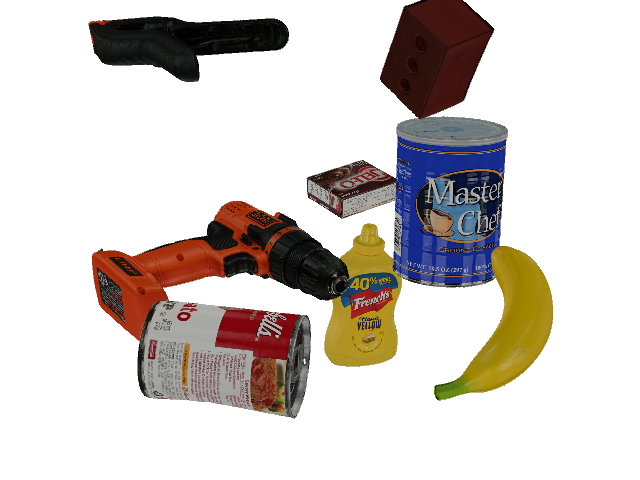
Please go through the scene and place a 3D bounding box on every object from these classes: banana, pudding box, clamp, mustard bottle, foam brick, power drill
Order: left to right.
[{"bbox_3d":[-0.113,-0.160,0.852,0.172,0.039,0.120,20,28,41],"label":"clamp"},{"bbox_3d":[-0.091,0.029,0.939,0.187,0.057,0.185,-18,27,-31],"label":"power drill"},{"bbox_3d":[0.049,-0.079,1.617,0.113,0.039,0.090,-22,35,-30],"label":"pudding box"},{"bbox_3d":[0.058,0.069,1.395,0.096,0.192,0.058,-4,24,-16],"label":"mustard bottle"},{"bbox_3d":[0.088,-0.143,0.821,0.051,0.053,0.078,-28,-27,-30],"label":"foam brick"},{"bbox_3d":[0.146,0.057,0.826,0.070,0.037,0.197,8,33,20],"label":"banana"}]

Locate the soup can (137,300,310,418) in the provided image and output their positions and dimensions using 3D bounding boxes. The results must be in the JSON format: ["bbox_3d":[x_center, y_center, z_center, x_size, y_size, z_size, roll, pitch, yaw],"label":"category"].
[{"bbox_3d":[-0.062,0.078,0.708,0.102,0.068,0.068,6,1,10],"label":"soup can"}]

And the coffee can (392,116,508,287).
[{"bbox_3d":[0.121,-0.038,1.007,0.103,0.140,0.103,1,17,0],"label":"coffee can"}]
